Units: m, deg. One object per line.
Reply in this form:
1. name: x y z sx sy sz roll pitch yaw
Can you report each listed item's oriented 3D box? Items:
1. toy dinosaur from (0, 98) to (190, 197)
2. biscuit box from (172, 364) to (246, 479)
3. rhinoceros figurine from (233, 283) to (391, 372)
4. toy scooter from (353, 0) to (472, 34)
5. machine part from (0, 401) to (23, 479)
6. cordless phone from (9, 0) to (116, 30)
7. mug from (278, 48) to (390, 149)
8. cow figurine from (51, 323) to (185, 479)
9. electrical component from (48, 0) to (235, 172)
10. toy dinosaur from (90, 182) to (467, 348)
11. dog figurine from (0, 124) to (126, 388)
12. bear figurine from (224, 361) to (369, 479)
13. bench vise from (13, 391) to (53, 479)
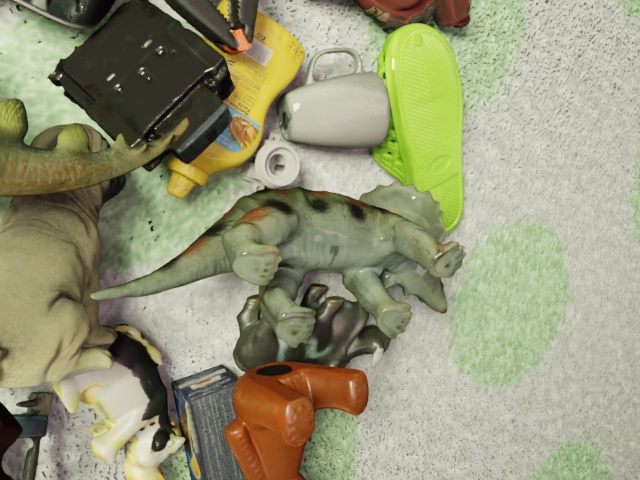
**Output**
1. toy dinosaur: -0.325 -0.069 0.313 0.471 0.105 0.198 12 92 -24
2. biscuit box: -0.108 0.243 0.584 0.063 0.059 0.202 -14 105 -29
3. rhinoceros figurine: -0.004 0.111 0.613 0.190 0.073 0.112 1 97 -29
4. toy scooter: 0.117 -0.289 0.614 0.184 0.075 0.135 -41 117 -23
5. machine part: -0.336 0.168 0.368 0.202 0.087 0.201 34 70 12
6. cordless phone: -0.252 -0.185 0.420 0.146 0.089 0.184 25 96 -22
7. mug: 0.011 -0.146 0.573 0.107 0.081 0.109 -12 110 -19
8. cow figurine: -0.182 0.167 0.527 0.098 0.068 0.167 -37 116 -26
9. electrical component: -0.142 -0.129 0.461 0.134 0.058 0.115 40 83 8
10. toy dinosaur: -0.008 0.002 0.538 0.405 0.192 0.131 8 113 -26
11. dog figurine: -0.216 0.001 0.413 0.121 0.172 0.190 4 97 -19
12. bear figurine: -0.030 0.223 0.520 0.120 0.132 0.195 -3 91 -47
13. bench vise: -0.285 0.253 0.458 0.223 0.129 0.240 9 74 -21
